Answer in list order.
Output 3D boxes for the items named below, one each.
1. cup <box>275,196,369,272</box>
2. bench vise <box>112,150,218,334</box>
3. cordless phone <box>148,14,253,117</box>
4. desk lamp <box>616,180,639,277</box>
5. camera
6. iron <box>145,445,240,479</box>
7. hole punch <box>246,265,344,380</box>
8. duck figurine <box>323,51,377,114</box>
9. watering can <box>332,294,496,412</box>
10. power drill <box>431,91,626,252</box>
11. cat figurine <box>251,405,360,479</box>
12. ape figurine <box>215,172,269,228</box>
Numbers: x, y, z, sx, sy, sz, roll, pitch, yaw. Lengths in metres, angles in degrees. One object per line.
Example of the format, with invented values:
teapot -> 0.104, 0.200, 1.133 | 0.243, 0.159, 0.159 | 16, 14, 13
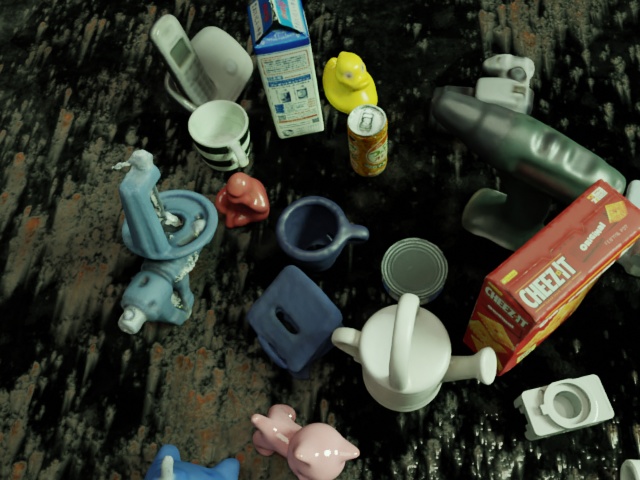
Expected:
cup -> 0.007, 0.003, 0.752 | 0.117, 0.095, 0.091 | 3, 65, 8
bench vise -> -0.193, 0.004, 0.703 | 0.121, 0.220, 0.207 | -5, 64, 4
cordless phone -> -0.180, -0.279, 0.857 | 0.094, 0.185, 0.148 | 20, 68, 15
desk lamp -> 0.417, -0.024, 0.654 | 0.117, 0.214, 0.203 | 17, 67, 14
camera -> 0.230, -0.201, 0.822 | 0.136, 0.101, 0.143 | 9, 66, 11
iron -> -0.166, 0.345, 0.581 | 0.118, 0.141, 0.258 | 7, 66, 10
hole punch -> -0.031, 0.103, 0.710 | 0.101, 0.091, 0.108 | -40, 67, -13
duck figurine -> 0.043, -0.251, 0.875 | 0.077, 0.086, 0.104 | -33, 65, -10
watering can -> 0.101, 0.121, 0.630 | 0.173, 0.194, 0.101 | -9, 64, 2
power drill -> 0.235, -0.073, 0.700 | 0.229, 0.208, 0.076 | 25, 70, 17
cat figurine -> -0.021, 0.227, 0.635 | 0.127, 0.118, 0.067 | 25, 70, 17
ape figurine -> -0.108, -0.062, 0.797 | 0.077, 0.092, 0.076 | 26, 70, 17
